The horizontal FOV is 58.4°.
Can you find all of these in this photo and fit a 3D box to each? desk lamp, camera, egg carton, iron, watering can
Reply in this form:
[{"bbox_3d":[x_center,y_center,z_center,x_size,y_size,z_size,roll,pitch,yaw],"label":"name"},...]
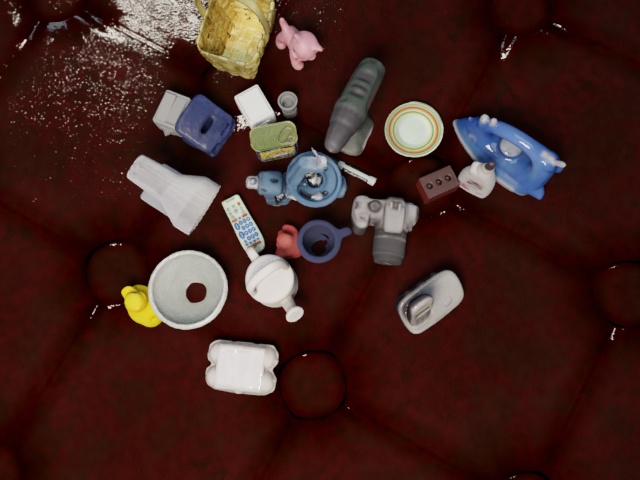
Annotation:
[{"bbox_3d":[-0.301,-0.095,1.190,0.203,0.213,0.118,31,82,7],"label":"desk lamp"},{"bbox_3d":[0.135,-0.020,1.222,0.143,0.101,0.137,6,80,3],"label":"camera"},{"bbox_3d":[-0.162,0.267,1.196,0.150,0.069,0.107,4,80,2],"label":"egg carton"},{"bbox_3d":[0.403,-0.205,1.227,0.258,0.141,0.119,36,83,7],"label":"iron"},{"bbox_3d":[-0.094,0.085,1.163,0.172,0.194,0.101,31,82,7],"label":"watering can"}]

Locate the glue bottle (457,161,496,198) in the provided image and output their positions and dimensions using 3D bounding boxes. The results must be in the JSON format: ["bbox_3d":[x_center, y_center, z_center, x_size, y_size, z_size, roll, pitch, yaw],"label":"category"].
[{"bbox_3d":[0.338,-0.136,1.200,0.078,0.173,0.037,27,82,6],"label":"glue bottle"}]

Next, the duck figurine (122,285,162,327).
[{"bbox_3d":[-0.380,0.138,1.216,0.077,0.086,0.104,-42,81,-5],"label":"duck figurine"}]

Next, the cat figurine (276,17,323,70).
[{"bbox_3d":[-0.050,-0.449,1.295,0.067,0.118,0.127,-38,81,-5],"label":"cat figurine"}]

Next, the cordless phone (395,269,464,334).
[{"bbox_3d":[0.227,0.118,1.152,0.147,0.185,0.094,-39,81,-5],"label":"cordless phone"}]

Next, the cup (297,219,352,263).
[{"bbox_3d":[0.011,0.004,1.224,0.118,0.095,0.091,-21,80,-2],"label":"cup"}]

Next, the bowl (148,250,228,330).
[{"bbox_3d":[-0.275,0.109,1.224,0.167,0.075,0.167,0,80,2],"label":"bowl"}]

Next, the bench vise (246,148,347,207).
[{"bbox_3d":[-0.047,-0.118,1.184,0.207,0.220,0.121,-20,80,-2],"label":"bench vise"}]

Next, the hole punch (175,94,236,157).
[{"bbox_3d":[-0.254,-0.256,1.280,0.101,0.091,0.109,30,82,7],"label":"hole punch"}]

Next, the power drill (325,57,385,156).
[{"bbox_3d":[0.070,-0.258,1.211,0.075,0.208,0.230,22,81,6],"label":"power drill"}]

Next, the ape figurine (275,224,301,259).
[{"bbox_3d":[-0.070,0.005,1.228,0.076,0.092,0.078,35,83,7],"label":"ape figurine"}]
